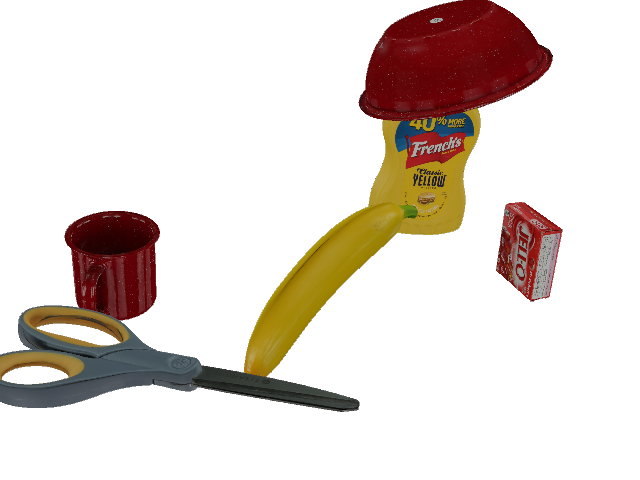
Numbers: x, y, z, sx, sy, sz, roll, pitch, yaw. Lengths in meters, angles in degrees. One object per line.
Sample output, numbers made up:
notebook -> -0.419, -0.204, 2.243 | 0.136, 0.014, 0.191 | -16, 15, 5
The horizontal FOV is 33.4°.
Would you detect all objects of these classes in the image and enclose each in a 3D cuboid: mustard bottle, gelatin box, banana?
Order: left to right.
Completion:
banana -> 0.004, 0.034, 0.849 | 0.037, 0.198, 0.069 | 43, -4, 38
mustard bottle -> 0.108, -0.101, 1.058 | 0.096, 0.192, 0.058 | 3, 27, -10
gelatin box -> 0.231, 0.011, 1.194 | 0.030, 0.089, 0.073 | -9, 31, -22

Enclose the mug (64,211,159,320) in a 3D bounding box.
mug -> -0.209, 0.033, 1.063 | 0.093, 0.081, 0.117 | 6, 30, 6

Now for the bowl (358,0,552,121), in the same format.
bowl -> 0.102, -0.154, 0.866 | 0.162, 0.055, 0.162 | -15, 24, 7

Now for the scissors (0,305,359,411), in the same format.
scissors -> -0.090, 0.075, 0.554 | 0.202, 0.016, 0.096 | 16, 29, 27
